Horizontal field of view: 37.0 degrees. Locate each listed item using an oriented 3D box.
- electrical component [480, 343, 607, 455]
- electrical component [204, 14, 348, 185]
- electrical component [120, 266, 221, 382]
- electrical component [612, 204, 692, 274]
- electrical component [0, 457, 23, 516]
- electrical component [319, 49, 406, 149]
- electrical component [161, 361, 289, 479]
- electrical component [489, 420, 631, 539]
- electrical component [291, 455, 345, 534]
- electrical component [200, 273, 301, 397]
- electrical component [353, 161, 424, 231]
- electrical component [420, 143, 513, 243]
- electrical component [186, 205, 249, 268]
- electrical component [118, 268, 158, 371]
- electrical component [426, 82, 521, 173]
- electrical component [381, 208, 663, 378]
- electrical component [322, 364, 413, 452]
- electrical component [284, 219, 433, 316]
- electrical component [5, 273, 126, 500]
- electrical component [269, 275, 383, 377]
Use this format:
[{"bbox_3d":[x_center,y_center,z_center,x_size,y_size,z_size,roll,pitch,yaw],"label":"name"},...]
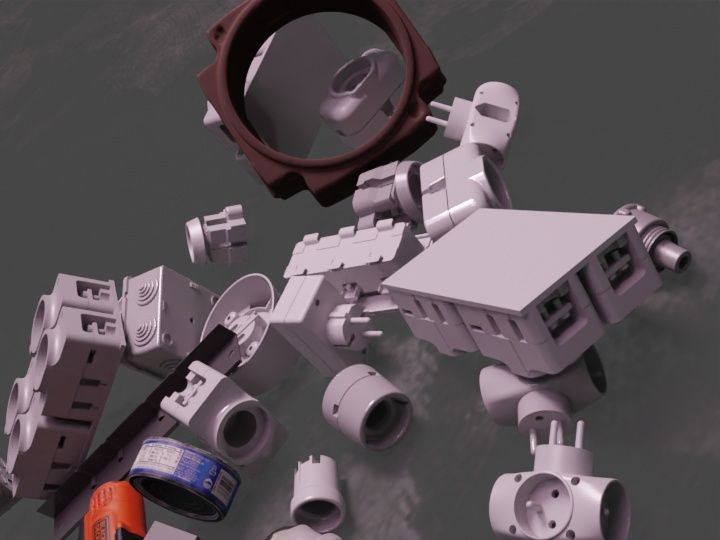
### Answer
[{"bbox_3d":[0.126,0.090,0.733,0.077,0.043,0.079,-22,40,25],"label":"electrical component"},{"bbox_3d":[-0.092,-0.197,1.176,0.060,0.105,0.186,-10,47,36],"label":"electrical component"},{"bbox_3d":[-0.172,0.053,0.990,0.048,0.100,0.099,-21,56,28],"label":"electrical component"},{"bbox_3d":[0.207,-0.017,0.769,0.048,0.048,0.062,-48,43,-8],"label":"electrical component"},{"bbox_3d":[-0.368,0.208,1.037,0.051,0.080,0.080,-40,35,-8],"label":"electrical component"},{"bbox_3d":[0.007,-0.179,1.106,0.095,0.059,0.054,-50,37,-12],"label":"electrical component"},{"bbox_3d":[-0.107,0.123,0.873,0.056,0.089,0.050,19,67,50],"label":"electrical component"},{"bbox_3d":[0.127,0.133,0.676,0.077,0.044,0.079,-6,67,39],"label":"electrical component"},{"bbox_3d":[-0.032,0.167,0.804,0.040,0.040,0.046,-30,32,16],"label":"electrical component"},{"bbox_3d":[-0.099,0.060,0.952,0.099,0.064,0.099,-25,39,22],"label":"electrical component"},{"bbox_3d":[0.034,-0.065,0.966,0.057,0.058,0.078,-17,42,34],"label":"electrical component"},{"bbox_3d":[0.091,-0.059,0.910,0.059,0.053,0.095,-25,39,22],"label":"electrical component"},{"bbox_3d":[-0.145,-0.032,1.087,0.055,0.066,0.048,-11,34,-14],"label":"electrical component"},{"bbox_3d":[-0.217,0.050,1.072,0.099,0.064,0.099,-25,39,22],"label":"electrical component"},{"bbox_3d":[0.099,-0.132,0.965,0.079,0.043,0.077,17,56,3],"label":"electrical component"},{"bbox_3d":[0.111,0.012,0.767,0.105,0.060,0.186,-37,19,-19],"label":"electrical component"},{"bbox_3d":[0.007,0.106,0.818,0.055,0.055,0.047,-49,40,-10],"label":"electrical component"},{"bbox_3d":[0.000,0.000,0.925,0.121,0.063,0.078,-9,47,37],"label":"electrical component"},{"bbox_3d":[-0.278,0.109,0.993,0.186,0.060,0.105,-66,28,24],"label":"electrical component"},{"bbox_3d":[-0.015,0.047,0.873,0.076,0.083,0.047,-3,51,41],"label":"electrical component"}]
